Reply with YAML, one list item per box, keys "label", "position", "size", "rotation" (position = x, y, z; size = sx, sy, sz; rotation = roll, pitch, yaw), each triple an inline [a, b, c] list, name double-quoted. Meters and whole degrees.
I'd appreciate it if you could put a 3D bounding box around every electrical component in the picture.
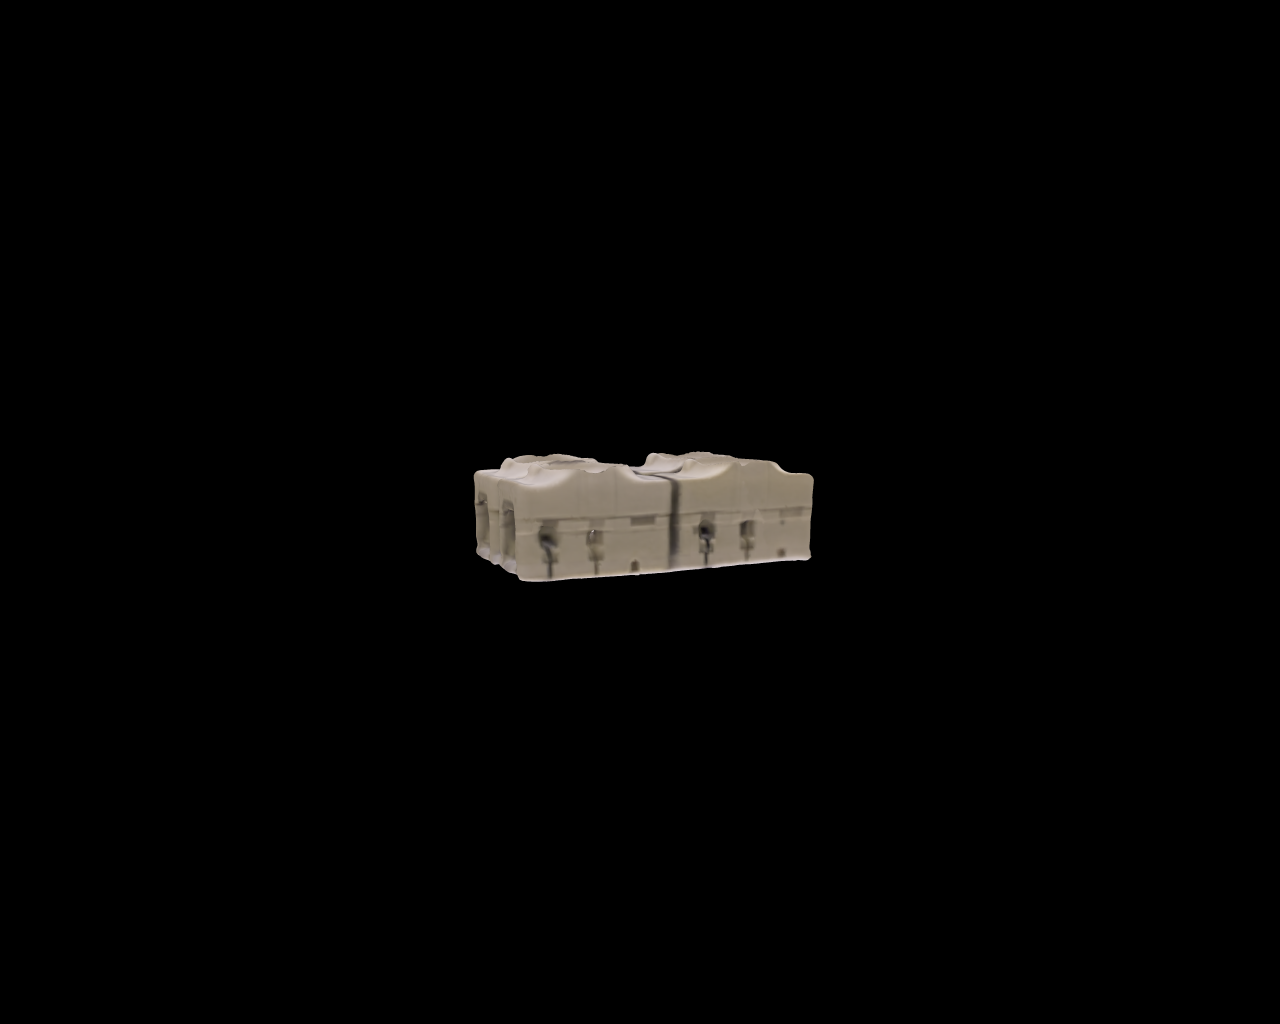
- label: "electrical component"
  position: [0.001, -0.003, 0.650]
  size: [0.186, 0.060, 0.105]
  rotation: [-3, 8, -22]
